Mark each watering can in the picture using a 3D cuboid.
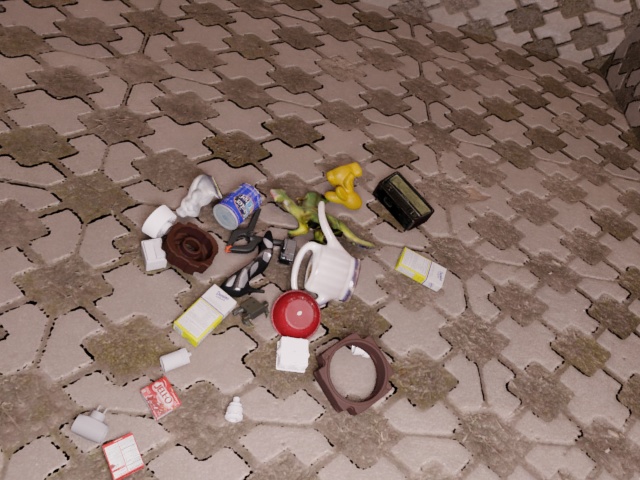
[{"bbox_3d":[0.034,0.062,1.694,0.223,0.103,0.351,20,80,-14],"label":"watering can"}]

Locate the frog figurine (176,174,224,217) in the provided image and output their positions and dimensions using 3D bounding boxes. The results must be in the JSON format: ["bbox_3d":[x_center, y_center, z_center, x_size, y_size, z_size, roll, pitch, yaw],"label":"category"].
[{"bbox_3d":[-0.415,-0.147,1.732,0.160,0.121,0.139,-24,20,-7],"label":"frog figurine"}]

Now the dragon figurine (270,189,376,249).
[{"bbox_3d":[0.006,-0.094,1.862,0.409,0.119,0.249,16,43,-20],"label":"dragon figurine"}]
